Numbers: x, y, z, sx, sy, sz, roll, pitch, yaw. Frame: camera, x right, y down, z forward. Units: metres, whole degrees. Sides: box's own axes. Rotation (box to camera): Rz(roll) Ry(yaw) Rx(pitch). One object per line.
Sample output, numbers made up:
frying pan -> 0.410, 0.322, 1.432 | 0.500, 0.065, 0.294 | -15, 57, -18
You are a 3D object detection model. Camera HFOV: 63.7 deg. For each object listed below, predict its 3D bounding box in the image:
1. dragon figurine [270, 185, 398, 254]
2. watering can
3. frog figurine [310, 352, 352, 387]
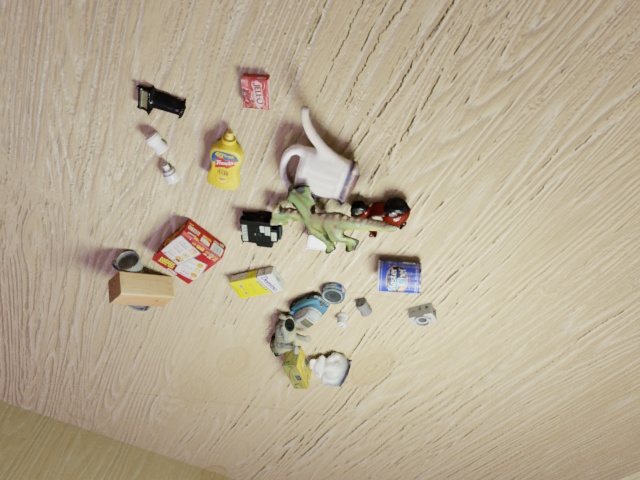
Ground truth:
dragon figurine -> 0.004, -0.074, 1.478 | 0.240, 0.124, 0.407 | 38, -31, -31
watering can -> 0.005, -0.212, 1.421 | 0.224, 0.106, 0.340 | 18, -34, -3
frog figurine -> 0.037, 0.514, 2.078 | 0.159, 0.136, 0.123 | 23, 9, 2
